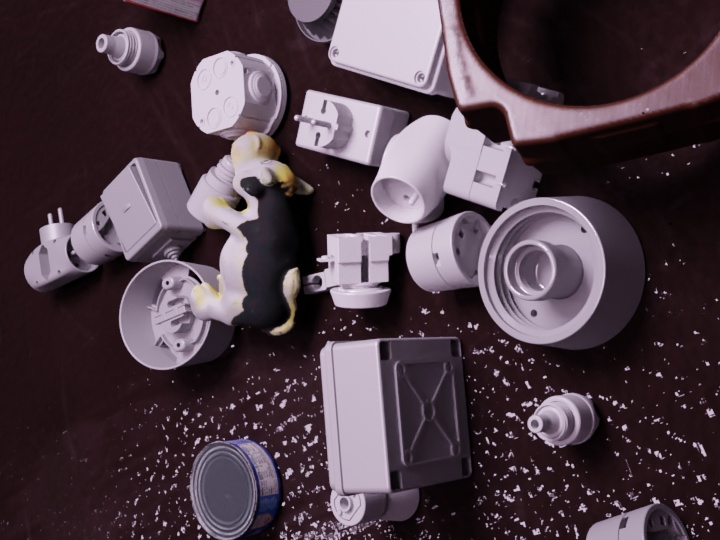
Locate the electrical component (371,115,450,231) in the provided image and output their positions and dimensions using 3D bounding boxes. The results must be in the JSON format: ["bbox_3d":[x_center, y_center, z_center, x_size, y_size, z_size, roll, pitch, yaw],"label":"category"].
[{"bbox_3d":[0.044,-0.062,0.806,0.044,0.077,0.079,17,139,20],"label":"electrical component"}]

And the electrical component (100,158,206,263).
[{"bbox_3d":[-0.196,-0.050,1.012,0.062,0.061,0.096,-38,65,33],"label":"electrical component"}]

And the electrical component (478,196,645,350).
[{"bbox_3d":[0.131,0.001,0.732,0.108,0.060,0.108,-2,87,40],"label":"electrical component"}]

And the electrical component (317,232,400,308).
[{"bbox_3d":[0.000,0.000,0.849,0.048,0.066,0.055,-157,64,-74],"label":"electrical component"}]

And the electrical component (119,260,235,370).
[{"bbox_3d":[-0.163,0.040,0.979,0.099,0.064,0.099,-2,88,40],"label":"electrical component"}]

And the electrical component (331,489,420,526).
[{"bbox_3d":[0.009,0.175,0.826,0.044,0.065,0.044,-2,87,40],"label":"electrical component"}]

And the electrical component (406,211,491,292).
[{"bbox_3d":[0.067,-0.012,0.792,0.047,0.055,0.055,-13,80,43],"label":"electrical component"}]

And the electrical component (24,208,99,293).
[{"bbox_3d":[-0.313,-0.024,1.122,0.077,0.043,0.079,-21,75,38],"label":"electrical component"}]

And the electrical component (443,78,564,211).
[{"bbox_3d":[0.099,-0.092,0.770,0.056,0.050,0.089,23,103,37],"label":"electrical component"}]

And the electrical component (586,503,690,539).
[{"bbox_3d":[0.178,0.182,0.690,0.047,0.055,0.055,-28,71,40],"label":"electrical component"}]

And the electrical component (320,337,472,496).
[{"bbox_3d":[0.028,0.104,0.785,0.056,0.109,0.108,-9,82,38],"label":"electrical component"}]

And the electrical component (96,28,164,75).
[{"bbox_3d":[-0.226,-0.214,1.043,0.043,0.062,0.043,-2,87,40],"label":"electrical component"}]

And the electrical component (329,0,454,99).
[{"bbox_3d":[0.042,-0.195,0.819,0.109,0.056,0.108,25,104,38],"label":"electrical component"}]

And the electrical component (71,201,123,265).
[{"bbox_3d":[-0.253,-0.035,1.066,0.047,0.055,0.055,-27,71,41],"label":"electrical component"}]

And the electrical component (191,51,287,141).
[{"bbox_3d":[-0.108,-0.153,0.948,0.080,0.051,0.080,-2,87,40],"label":"electrical component"}]

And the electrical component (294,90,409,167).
[{"bbox_3d":[-0.019,-0.114,0.855,0.083,0.076,0.047,20,101,39],"label":"electrical component"}]

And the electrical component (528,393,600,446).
[{"bbox_3d":[0.134,0.102,0.725,0.035,0.061,0.035,-2,87,40],"label":"electrical component"}]

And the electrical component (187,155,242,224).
[{"bbox_3d":[-0.124,-0.074,0.966,0.040,0.040,0.078,47,117,31],"label":"electrical component"}]
